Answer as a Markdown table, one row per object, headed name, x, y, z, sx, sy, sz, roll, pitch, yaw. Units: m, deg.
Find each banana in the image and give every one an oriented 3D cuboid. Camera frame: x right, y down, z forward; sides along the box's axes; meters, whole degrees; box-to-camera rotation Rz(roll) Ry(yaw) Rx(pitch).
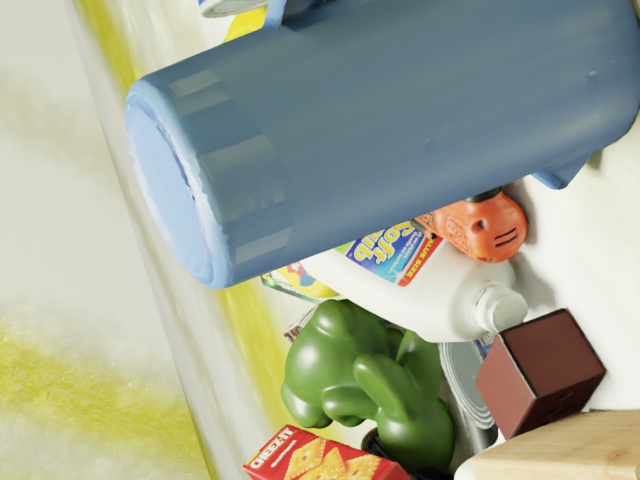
| name | x | y | z | sx | sy | sz | roll | pitch | yaw |
| --- | --- | --- | --- | --- | --- | --- | --- | --- | --- |
| banana | -0.051 | -0.195 | 1.020 | 0.198 | 0.037 | 0.070 | 36 | 108 | 66 |

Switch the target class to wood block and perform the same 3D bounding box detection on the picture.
| name | x | y | z | sx | sy | sz | roll | pitch | yaw |
| --- | --- | --- | --- | --- | --- | --- | --- | --- | --- |
| wood block | 0.173 | 0.148 | 0.588 | 0.206 | 0.090 | 0.091 | 142 | 109 | -73 |

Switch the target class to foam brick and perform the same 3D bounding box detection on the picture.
| name | x | y | z | sx | sy | sz | roll | pitch | yaw |
| --- | --- | --- | --- | --- | --- | --- | --- | --- | --- |
| foam brick | 0.141 | 0.091 | 0.697 | 0.078 | 0.053 | 0.051 | 96 | 151 | -57 |

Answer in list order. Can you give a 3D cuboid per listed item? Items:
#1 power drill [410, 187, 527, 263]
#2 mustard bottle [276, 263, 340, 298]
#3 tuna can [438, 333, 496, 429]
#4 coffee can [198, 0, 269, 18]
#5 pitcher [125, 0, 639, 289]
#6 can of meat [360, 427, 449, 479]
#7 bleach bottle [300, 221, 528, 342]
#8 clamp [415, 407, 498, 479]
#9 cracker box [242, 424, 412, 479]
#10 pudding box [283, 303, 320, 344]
| name | x | y | z | sx | sy | sz | roll | pitch | yaw |
| --- | --- | --- | --- | --- | --- | --- | --- | --- | --- |
| power drill | 0.066 | -0.092 | 0.725 | 0.185 | 0.057 | 0.187 | 40 | 152 | 54 |
| mustard bottle | -0.007 | 0.001 | 0.986 | 0.192 | 0.058 | 0.096 | 23 | 103 | 42 |
| tuna can | 0.123 | 0.095 | 0.799 | 0.086 | 0.033 | 0.086 | 162 | 90 | -74 |
| coffee can | -0.076 | -0.277 | 0.927 | 0.103 | 0.102 | 0.140 | 174 | 78 | -74 |
| pitcher | 0.028 | -0.078 | 0.538 | 0.149 | 0.242 | 0.145 | 59 | 159 | 19 |
| can of meat | 0.088 | 0.241 | 1.044 | 0.084 | 0.057 | 0.102 | 42 | 148 | 56 |
| bleach bottle | 0.072 | 0.015 | 0.799 | 0.068 | 0.102 | 0.251 | 56 | 165 | -27 |
| clamp | 0.142 | 0.201 | 0.836 | 0.172 | 0.039 | 0.120 | 45 | 138 | 40 |
| cracker box | 0.040 | 0.255 | 0.948 | 0.164 | 0.072 | 0.214 | 53 | 160 | -16 |
| pudding box | 0.019 | 0.121 | 1.106 | 0.113 | 0.039 | 0.090 | 47 | 162 | 1 |
